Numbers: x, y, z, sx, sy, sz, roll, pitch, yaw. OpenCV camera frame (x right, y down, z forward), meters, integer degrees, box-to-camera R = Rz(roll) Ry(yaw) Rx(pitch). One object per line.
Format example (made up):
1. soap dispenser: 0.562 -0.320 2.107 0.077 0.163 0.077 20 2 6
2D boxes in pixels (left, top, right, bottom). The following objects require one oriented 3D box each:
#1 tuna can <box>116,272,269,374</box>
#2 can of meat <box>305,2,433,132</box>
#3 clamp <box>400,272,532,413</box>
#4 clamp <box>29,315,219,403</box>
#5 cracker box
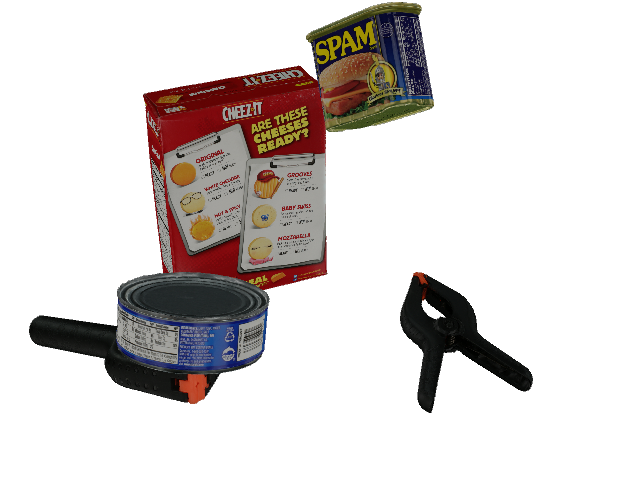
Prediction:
1. tuna can: -0.073 0.046 0.606 0.086 0.034 0.086 5 14 -1
2. can of meat: 0.042 -0.141 0.884 0.057 0.084 0.102 -8 -3 -45
3. clamp: 0.140 0.100 1.089 0.120 0.171 0.039 1 -44 -15
4. clamp: -0.127 0.083 0.868 0.164 0.036 0.210 -11 16 -31
5. cracker box: -0.080 -0.051 1.049 0.164 0.214 0.072 -13 33 -19
